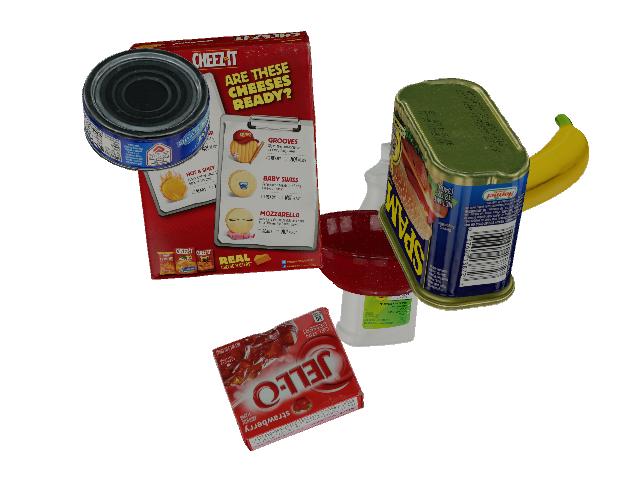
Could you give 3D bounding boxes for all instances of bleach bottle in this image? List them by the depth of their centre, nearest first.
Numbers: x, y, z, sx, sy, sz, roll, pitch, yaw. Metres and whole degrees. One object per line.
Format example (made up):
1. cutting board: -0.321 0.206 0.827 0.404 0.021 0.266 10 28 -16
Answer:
1. bleach bottle: 0.076 0.004 1.336 0.102 0.251 0.068 -3 16 -19

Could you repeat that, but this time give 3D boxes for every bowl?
1. bowl: 0.058 0.016 1.086 0.162 0.055 0.162 1 17 -1

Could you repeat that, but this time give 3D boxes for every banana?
1. banana: 0.148 -0.046 0.844 0.197 0.037 0.070 -27 27 -25

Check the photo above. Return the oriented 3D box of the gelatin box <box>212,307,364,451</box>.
1. gelatin box: -0.023 0.097 0.752 0.089 0.073 0.030 -21 -29 -5

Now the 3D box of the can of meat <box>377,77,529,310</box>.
1. can of meat: 0.070 -0.027 0.574 0.057 0.084 0.102 -6 38 -12

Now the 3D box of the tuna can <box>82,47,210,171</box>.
1. tuna can: -0.117 -0.090 0.720 0.086 0.086 0.034 0 -36 -7

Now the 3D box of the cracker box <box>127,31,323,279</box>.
1. cracker box: -0.084 -0.077 0.983 0.164 0.214 0.072 -4 21 -1
